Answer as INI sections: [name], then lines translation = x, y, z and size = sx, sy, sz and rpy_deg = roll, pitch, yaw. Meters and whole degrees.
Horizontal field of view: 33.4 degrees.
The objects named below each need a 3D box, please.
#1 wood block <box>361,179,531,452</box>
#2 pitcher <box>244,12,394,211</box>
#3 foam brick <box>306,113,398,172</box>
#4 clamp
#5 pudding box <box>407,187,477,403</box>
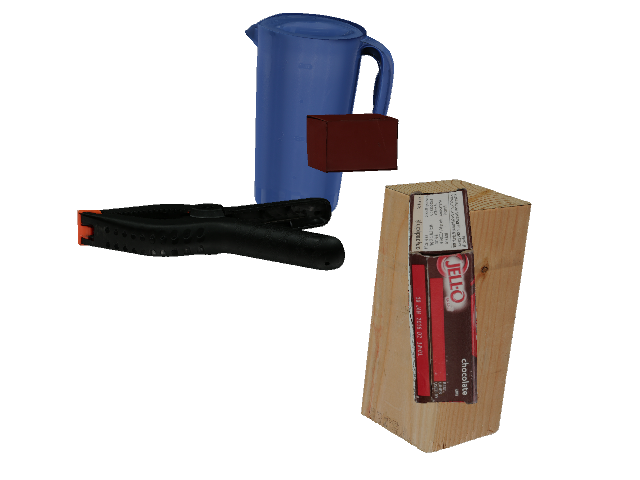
[wood block]
translation = 0.104, 0.061, 0.904
size = 0.090, 0.206, 0.090
rpy_deg = -7, 20, -38
[pitcher]
translation = -0.010, -0.152, 1.324
size = 0.144, 0.243, 0.149
rpy_deg = -9, 28, -29
[foam brick]
translation = 0.031, -0.095, 1.041
size = 0.078, 0.051, 0.053
rpy_deg = -4, 14, -21
[clamp]
translation = -0.081, -0.007, 0.822
size = 0.210, 0.036, 0.164
rpy_deg = -1, 13, -10
[pudding box]
translation = 0.070, 0.028, 0.611
size = 0.039, 0.090, 0.113
rpy_deg = -2, 20, 4
